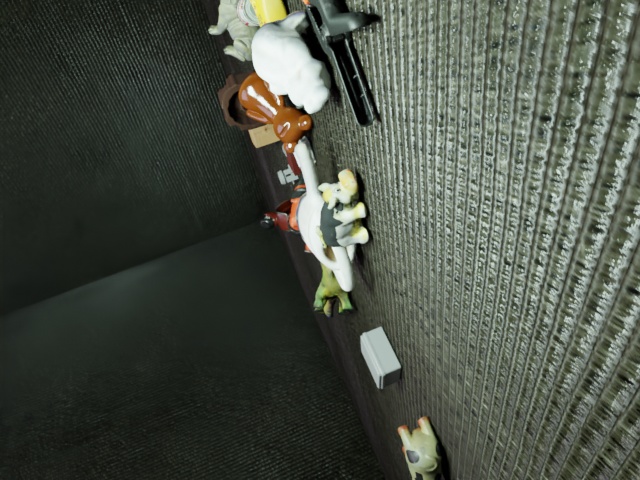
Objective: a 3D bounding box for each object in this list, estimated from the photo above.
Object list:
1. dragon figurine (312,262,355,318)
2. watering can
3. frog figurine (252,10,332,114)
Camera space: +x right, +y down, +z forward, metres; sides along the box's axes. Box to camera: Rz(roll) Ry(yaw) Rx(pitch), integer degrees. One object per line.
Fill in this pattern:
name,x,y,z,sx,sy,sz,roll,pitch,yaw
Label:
dragon figurine,0.028,0.100,1.527,0.405,0.122,0.246,109,157,-76
watering can,0.003,-0.056,1.110,0.227,0.104,0.343,-130,20,-70
frog figurine,-0.047,-0.276,0.847,0.135,0.123,0.161,146,116,-62
